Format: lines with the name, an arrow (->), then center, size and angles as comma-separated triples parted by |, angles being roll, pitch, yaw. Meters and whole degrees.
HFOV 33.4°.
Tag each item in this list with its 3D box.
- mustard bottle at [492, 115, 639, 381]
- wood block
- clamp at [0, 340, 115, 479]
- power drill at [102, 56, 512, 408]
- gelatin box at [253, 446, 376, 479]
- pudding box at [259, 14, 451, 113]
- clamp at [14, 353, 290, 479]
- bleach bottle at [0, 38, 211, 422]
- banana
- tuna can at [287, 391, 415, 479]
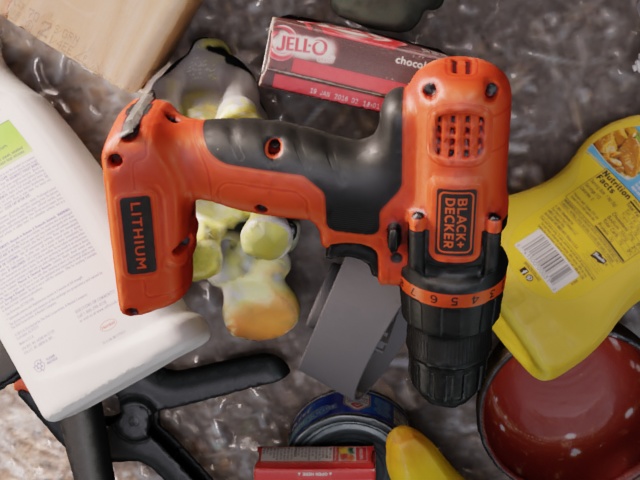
mustard bottle -> 0.169, -0.014, 0.581 | 0.191, 0.058, 0.096 | -34, 69, -7
wood block -> -0.074, -0.190, 0.538 | 0.090, 0.091, 0.206 | 31, 108, -8
clamp -> -0.171, 0.070, 0.643 | 0.164, 0.036, 0.210 | 16, 93, 8
power drill -> -0.003, 0.001, 0.514 | 0.187, 0.057, 0.184 | 1, 119, 4
gelatin box -> -0.002, 0.171, 0.657 | 0.073, 0.030, 0.089 | 0, 110, 2
pudding box -> 0.019, -0.090, 0.554 | 0.090, 0.113, 0.039 | 14, 101, -1
clamp -> -0.109, 0.120, 0.676 | 0.171, 0.039, 0.120 | 8, 94, 7
bleach bottle -> -0.163, -0.032, 0.592 | 0.102, 0.068, 0.251 | -29, 85, 4
banana -> 0.104, 0.165, 0.661 | 0.197, 0.037, 0.070 | 26, 119, -26
tuna can -> 0.020, 0.140, 0.679 | 0.086, 0.033, 0.086 | 1, 110, 4
